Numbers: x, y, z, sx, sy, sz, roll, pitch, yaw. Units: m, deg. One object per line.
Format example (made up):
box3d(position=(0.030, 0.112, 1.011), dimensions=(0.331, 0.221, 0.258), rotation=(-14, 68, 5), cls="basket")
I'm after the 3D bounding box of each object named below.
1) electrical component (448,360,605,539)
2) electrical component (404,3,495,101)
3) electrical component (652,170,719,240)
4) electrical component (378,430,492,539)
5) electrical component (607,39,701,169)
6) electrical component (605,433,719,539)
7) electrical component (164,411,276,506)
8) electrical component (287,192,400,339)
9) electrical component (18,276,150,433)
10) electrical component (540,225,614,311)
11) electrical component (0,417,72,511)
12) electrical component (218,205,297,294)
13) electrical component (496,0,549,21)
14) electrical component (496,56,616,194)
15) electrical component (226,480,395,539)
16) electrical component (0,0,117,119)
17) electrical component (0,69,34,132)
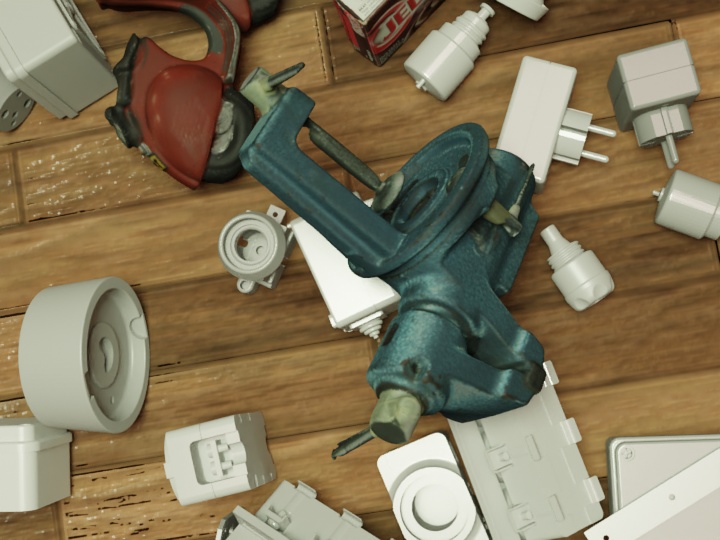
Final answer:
box3d(position=(0.109, 0.118, 0.718), dimensions=(0.079, 0.063, 0.121), rotation=(-15, 80, -36), cls="electrical component")
box3d(position=(0.066, -0.157, 0.769), dimensions=(0.040, 0.040, 0.078), rotation=(41, 90, 9), cls="electrical component")
box3d(position=(0.239, -0.040, 0.736), dimensions=(0.078, 0.040, 0.040), rotation=(21, 87, 8), cls="electrical component")
box3d(position=(0.052, 0.159, 0.730), dimensions=(0.050, 0.056, 0.089), rotation=(-24, 82, 4), cls="electrical component")
box3d(position=(0.204, -0.107, 0.735), dimensions=(0.047, 0.066, 0.076), rotation=(-14, 83, 5), cls="electrical component")
box3d(position=(0.221, 0.162, 0.709), dimensions=(0.109, 0.056, 0.108), rotation=(-3, 84, 7), cls="electrical component")
box3d(position=(-0.097, 0.128, 0.735), dimensions=(0.056, 0.089, 0.050), rotation=(-15, 83, 5), cls="electrical component")
box3d(position=(0.000, 0.000, 0.750), dimensions=(0.061, 0.062, 0.096), rotation=(-25, 82, 4), cls="electrical component")
box3d(position=(-0.196, 0.060, 0.748), dimensions=(0.060, 0.108, 0.108), rotation=(-3, 84, 12), cls="electrical component")
box3d(position=(0.147, -0.004, 0.747), dimensions=(0.035, 0.035, 0.061), rotation=(-34, 78, 2), cls="electrical component")
box3d(position=(-0.269, 0.136, 0.761), dimensions=(0.113, 0.078, 0.057), rotation=(-2, 87, 7), cls="electrical component")
box3d(position=(-0.073, -0.015, 0.764), dimensions=(0.048, 0.055, 0.066), rotation=(24, 88, 9), cls="electrical component")
box3d(position=(0.116, -0.212, 0.756), dimensions=(0.058, 0.078, 0.057), rotation=(32, 107, 10), cls="electrical component")
box3d(position=(0.139, -0.095, 0.750), dimensions=(0.076, 0.047, 0.083), rotation=(16, 87, 9), cls="electrical component")
box3d(position=(-0.020, 0.196, 0.713), dimensions=(0.121, 0.078, 0.063), rotation=(25, 59, 31), cls="electrical component")
box3d(position=(-0.234, -0.177, 0.775), dimensions=(0.056, 0.108, 0.108), rotation=(-32, 81, 0), cls="electrical component")
box3d(position=(-0.279, -0.136, 0.808), dimensions=(0.055, 0.045, 0.045), rotation=(34, 89, 9), cls="electrical component")
